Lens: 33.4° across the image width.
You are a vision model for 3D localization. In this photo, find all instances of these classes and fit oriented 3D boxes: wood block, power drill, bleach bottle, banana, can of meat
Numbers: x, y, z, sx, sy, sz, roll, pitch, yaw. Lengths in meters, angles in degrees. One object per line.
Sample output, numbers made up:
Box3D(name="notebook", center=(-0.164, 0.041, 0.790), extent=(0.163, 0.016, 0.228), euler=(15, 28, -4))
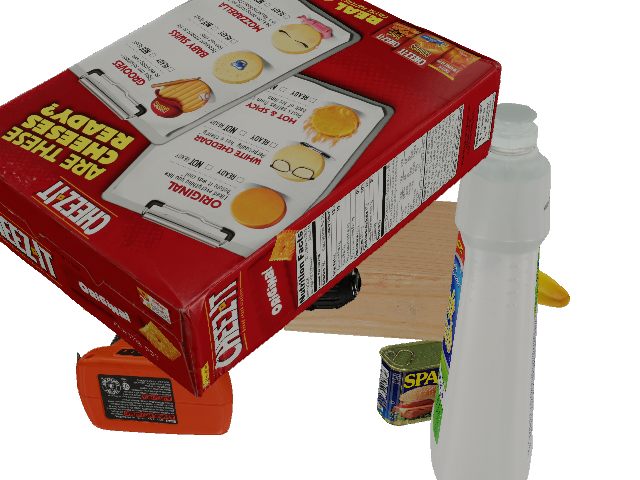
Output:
Box3D(name="wood block", center=(0.074, 0.025, 0.923), extent=(0.206, 0.090, 0.090), euler=(3, -42, 4))
Box3D(name="power drill", center=(-0.074, 0.061, 0.748), extent=(0.184, 0.057, 0.187), euler=(-1, 25, 14))
Box3D(name="bleach bottle", center=(0.107, 0.034, 0.661), extent=(0.068, 0.251, 0.102), euler=(3, 30, 6))
Box3D(name="banana", center=(0.156, 0.035, 1.098), extent=(0.198, 0.037, 0.069), euler=(7, 37, 10))
Box3D(name="can of meat", center=(0.121, 0.175, 1.316), extent=(0.102, 0.084, 0.057), euler=(-6, 26, -22))

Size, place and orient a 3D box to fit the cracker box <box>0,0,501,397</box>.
Box3D(name="cracker box", center=(-0.041, -0.045, 0.528), extent=(0.164, 0.072, 0.213), euler=(32, 55, 30))

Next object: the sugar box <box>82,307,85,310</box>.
Box3D(name="sugar box", center=(-0.150, 0.032, 1.098), extent=(0.093, 0.048, 0.175), euler=(19, 34, 30))
